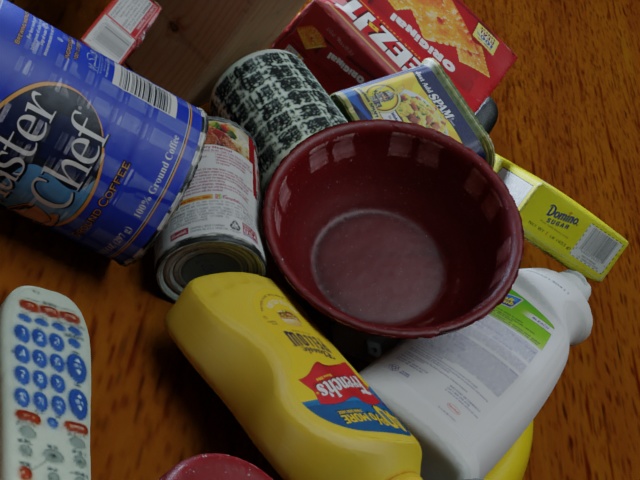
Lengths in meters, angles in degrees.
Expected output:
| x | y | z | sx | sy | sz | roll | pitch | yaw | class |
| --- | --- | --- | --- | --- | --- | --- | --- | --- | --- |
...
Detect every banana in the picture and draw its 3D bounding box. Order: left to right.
| x | y | z | sx | sy | sz | roll | pitch | yaw | class |
| --- | --- | --- | --- | --- | --- | --- | --- | --- | --- |
| 0.114 | 0.126 | 0.734 | 0.069 | 0.037 | 0.197 | 13 | 38 | -4 | banana |

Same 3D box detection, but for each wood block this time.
| x | y | z | sx | sy | sz | roll | pitch | yaw | class |
| --- | --- | --- | --- | --- | --- | --- | --- | --- | --- |
| -0.053 | -0.194 | 0.729 | 0.091 | 0.206 | 0.090 | 48 | 35 | 3 | wood block |

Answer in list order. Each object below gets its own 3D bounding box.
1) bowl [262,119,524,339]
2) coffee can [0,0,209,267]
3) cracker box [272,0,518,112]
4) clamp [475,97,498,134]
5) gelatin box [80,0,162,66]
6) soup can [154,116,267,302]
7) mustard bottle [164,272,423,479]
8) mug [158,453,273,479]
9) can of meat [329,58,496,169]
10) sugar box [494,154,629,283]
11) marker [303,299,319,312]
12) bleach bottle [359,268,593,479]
| x | y | z | sx | sy | sz | roll | pitch | yaw | class |
| --- | --- | --- | --- | --- | --- | --- | --- | --- | --- |
| 0.042 | 0.002 | 0.667 | 0.162 | 0.055 | 0.162 | 4 | 56 | -6 | bowl |
| -0.148 | -0.061 | 0.588 | 0.140 | 0.103 | 0.103 | 28 | 39 | -24 | coffee can |
| 0.076 | -0.167 | 0.953 | 0.164 | 0.072 | 0.213 | 44 | 36 | -2 | cracker box |
| 0.074 | -0.030 | 0.797 | 0.164 | 0.036 | 0.210 | -5 | 64 | -13 | clamp |
| -0.141 | -0.113 | 0.674 | 0.030 | 0.073 | 0.089 | 37 | 35 | -14 | gelatin box |
| -0.069 | -0.017 | 0.657 | 0.068 | 0.069 | 0.102 | 22 | 42 | -30 | soup can |
| -0.001 | 0.095 | 0.569 | 0.096 | 0.058 | 0.192 | 20 | 21 | -50 | mustard bottle |
| -0.051 | 0.149 | 0.495 | 0.117 | 0.082 | 0.093 | -9 | 62 | -50 | mug |
| 0.062 | -0.072 | 0.764 | 0.083 | 0.057 | 0.102 | -20 | 65 | -20 | can of meat |
| 0.169 | -0.029 | 0.868 | 0.093 | 0.048 | 0.176 | 32 | 10 | -19 | sugar box |
| -0.005 | 0.001 | 0.747 | 0.020 | 0.020 | 0.121 | 24 | 40 | -28 | marker |
| 0.118 | 0.082 | 0.708 | 0.103 | 0.068 | 0.250 | 37 | 40 | 22 | bleach bottle |
